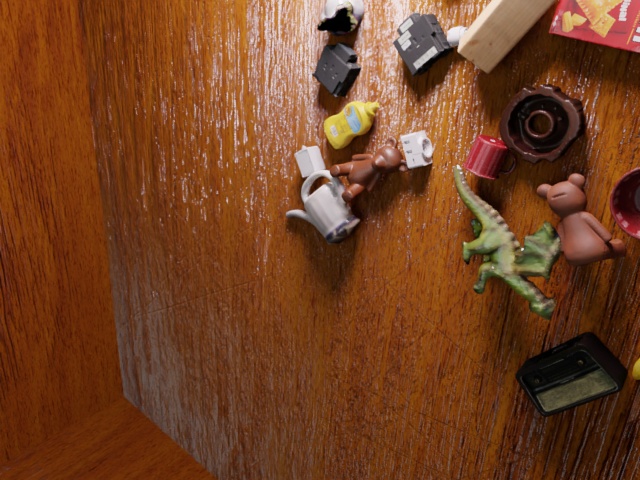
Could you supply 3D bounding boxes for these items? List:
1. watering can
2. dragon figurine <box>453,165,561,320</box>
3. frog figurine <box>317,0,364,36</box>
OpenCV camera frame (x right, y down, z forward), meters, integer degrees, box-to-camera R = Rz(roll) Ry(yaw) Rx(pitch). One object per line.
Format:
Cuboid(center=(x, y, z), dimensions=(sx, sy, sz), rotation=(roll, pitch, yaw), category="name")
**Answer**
Cuboid(center=(0.005, -0.083, 1.642), dimensions=(0.226, 0.105, 0.341), rotation=(58, 147, 9), category="watering can")
Cuboid(center=(0.455, 0.003, 1.215), dimensions=(0.241, 0.123, 0.408), rotation=(-9, 101, 53), category="dragon figurine")
Cuboid(center=(0.056, -0.645, 1.407), dimensions=(0.135, 0.122, 0.163), rotation=(-44, 39, 51), category="frog figurine")
